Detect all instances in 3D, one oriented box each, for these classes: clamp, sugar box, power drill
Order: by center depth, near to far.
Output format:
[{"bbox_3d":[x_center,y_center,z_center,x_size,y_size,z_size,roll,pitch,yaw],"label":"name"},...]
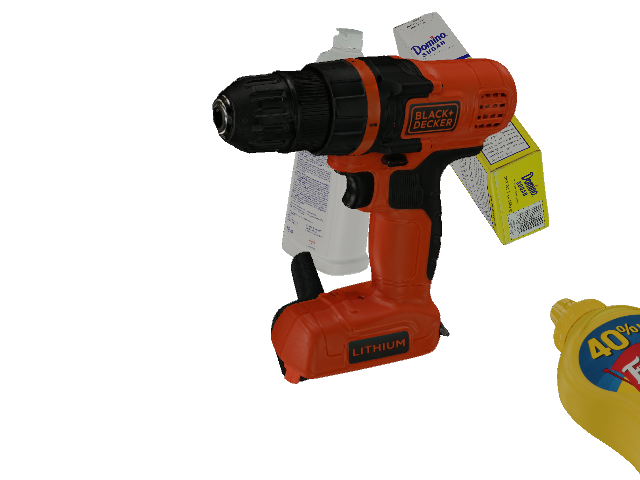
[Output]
[{"bbox_3d":[0.019,-0.014,0.611,0.184,0.188,0.057,-7,32,-27],"label":"power drill"},{"bbox_3d":[0.115,-0.089,0.824,0.048,0.176,0.093,-22,-38,-1],"label":"sugar box"},{"bbox_3d":[-0.001,0.062,0.916,0.120,0.039,0.171,20,27,22],"label":"clamp"}]

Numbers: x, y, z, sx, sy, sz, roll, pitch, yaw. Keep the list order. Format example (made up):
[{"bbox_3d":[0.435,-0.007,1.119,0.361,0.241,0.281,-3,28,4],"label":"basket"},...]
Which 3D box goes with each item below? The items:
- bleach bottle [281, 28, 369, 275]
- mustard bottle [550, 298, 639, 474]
[{"bbox_3d":[0.019,-0.096,1.136,0.067,0.251,0.103,-9,25,-41],"label":"bleach bottle"},{"bbox_3d":[0.194,0.088,0.615,0.096,0.058,0.192,-18,33,-17],"label":"mustard bottle"}]
